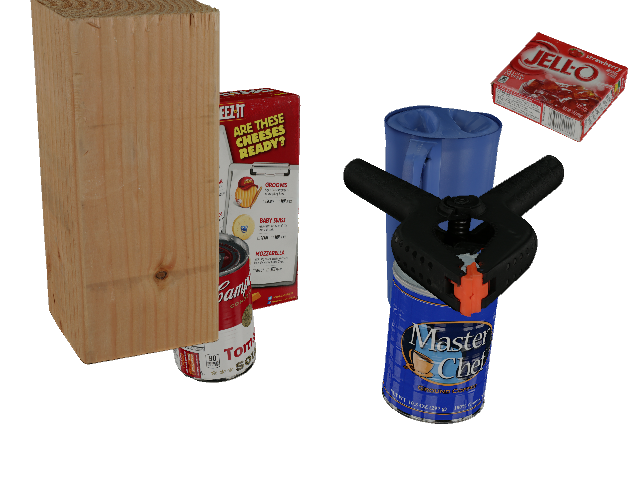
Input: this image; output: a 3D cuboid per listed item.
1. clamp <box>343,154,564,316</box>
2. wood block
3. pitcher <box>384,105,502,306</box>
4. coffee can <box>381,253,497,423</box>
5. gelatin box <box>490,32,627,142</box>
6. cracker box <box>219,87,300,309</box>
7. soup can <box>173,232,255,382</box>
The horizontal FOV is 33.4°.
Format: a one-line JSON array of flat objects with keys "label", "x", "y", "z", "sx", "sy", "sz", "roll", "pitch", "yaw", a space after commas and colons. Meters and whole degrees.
[{"label": "clamp", "x": 0.086, "y": -0.013, "z": 0.733, "sx": 0.164, "sy": 0.036, "sz": 0.209, "roll": 1, "pitch": 27, "yaw": 10}, {"label": "wood block", "x": -0.118, "y": -0.041, "z": 0.651, "sx": 0.090, "sy": 0.206, "sz": 0.090, "roll": -8, "pitch": 23, "yaw": -26}, {"label": "pitcher", "x": 0.132, "y": -0.027, "z": 1.246, "sx": 0.149, "sy": 0.243, "sz": 0.145, "roll": -8, "pitch": 24, "yaw": -21}, {"label": "coffee can", "x": 0.115, "y": 0.090, "z": 1.030, "sx": 0.103, "sy": 0.140, "sz": 0.103, "roll": 3, "pitch": 25, "yaw": -1}, {"label": "gelatin box", "x": 0.201, "y": -0.131, "z": 0.901, "sx": 0.089, "sy": 0.073, "sz": 0.030, "roll": 30, "pitch": -27, "yaw": 28}, {"label": "cracker box", "x": -0.104, "y": -0.034, "z": 1.043, "sx": 0.163, "sy": 0.214, "sz": 0.072, "roll": -11, "pitch": 20, "yaw": -34}, {"label": "soup can", "x": -0.088, "y": 0.054, "z": 0.853, "sx": 0.068, "sy": 0.102, "sz": 0.068, "roll": -2, "pitch": 29, "yaw": 1}]
